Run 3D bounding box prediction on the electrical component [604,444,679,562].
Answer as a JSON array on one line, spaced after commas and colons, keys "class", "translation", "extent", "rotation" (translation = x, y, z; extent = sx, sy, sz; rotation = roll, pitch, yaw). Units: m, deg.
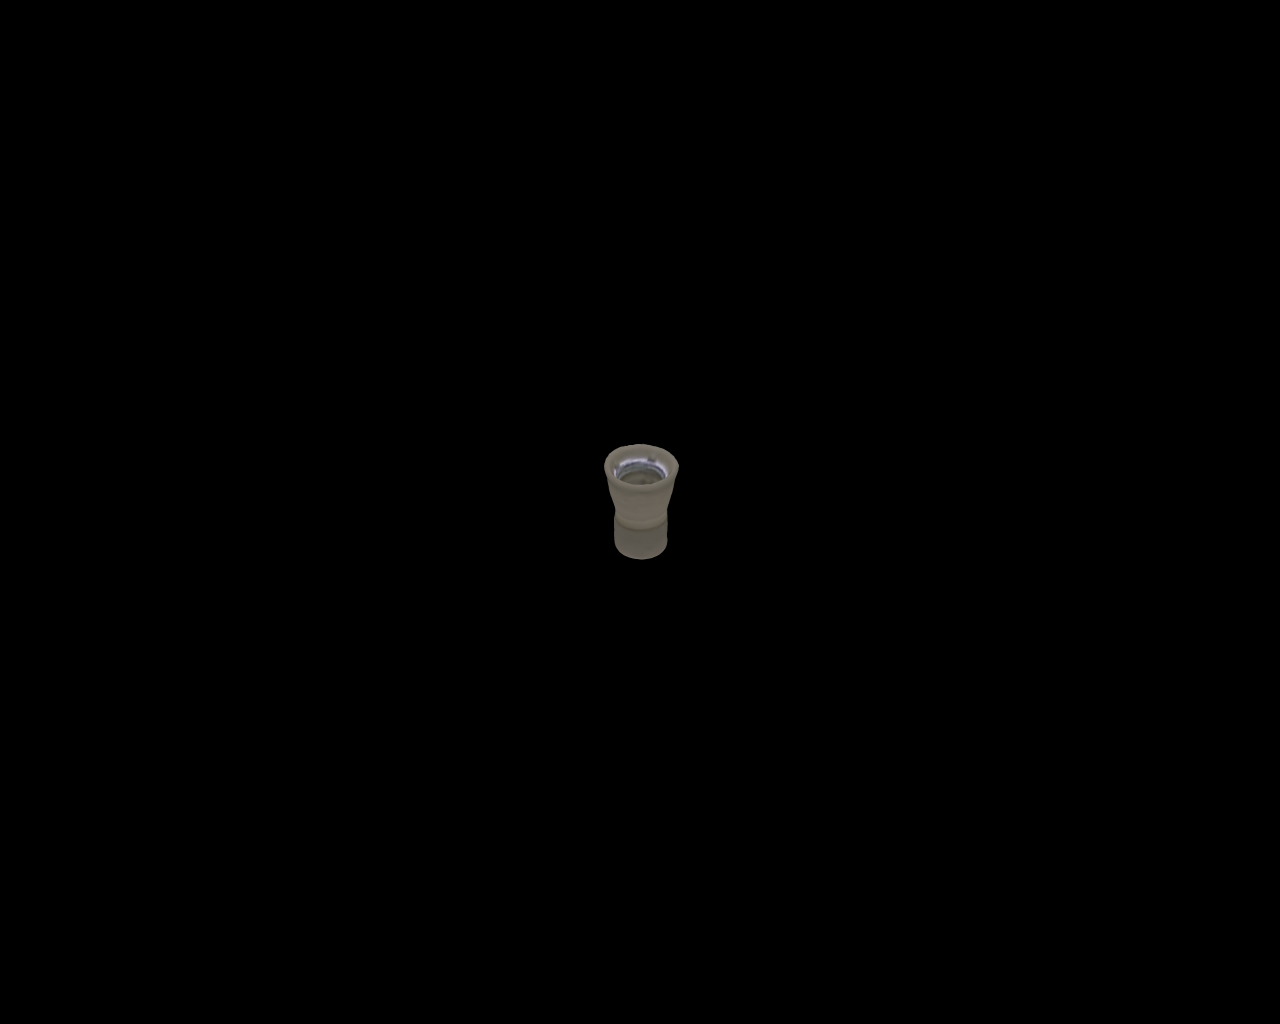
[{"class": "electrical component", "translation": [0.001, -0.003, 0.650], "extent": [0.044, 0.065, 0.044], "rotation": [0, 36, 0]}]
